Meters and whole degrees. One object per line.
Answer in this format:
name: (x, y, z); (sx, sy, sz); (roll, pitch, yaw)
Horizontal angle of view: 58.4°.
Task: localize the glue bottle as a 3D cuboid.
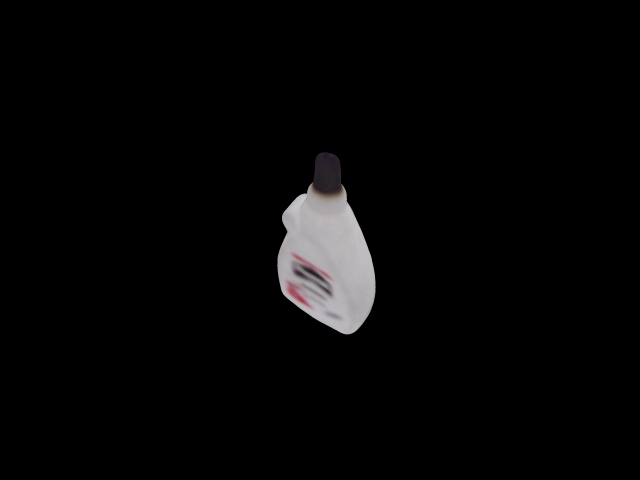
glue bottle: (0.004, 0.001, 0.400); (0.078, 0.173, 0.037); (26, 58, 18)
